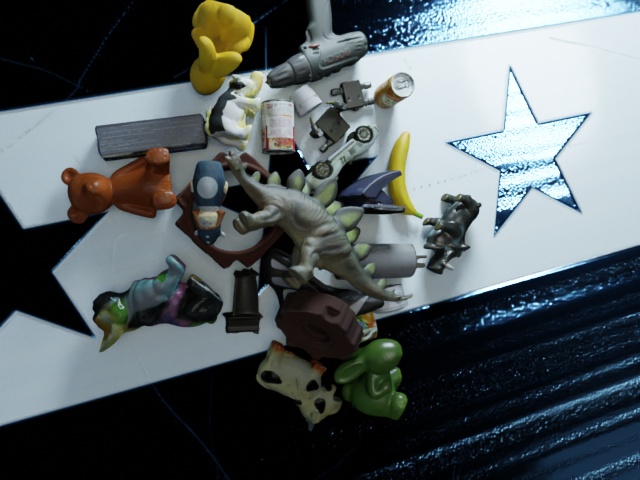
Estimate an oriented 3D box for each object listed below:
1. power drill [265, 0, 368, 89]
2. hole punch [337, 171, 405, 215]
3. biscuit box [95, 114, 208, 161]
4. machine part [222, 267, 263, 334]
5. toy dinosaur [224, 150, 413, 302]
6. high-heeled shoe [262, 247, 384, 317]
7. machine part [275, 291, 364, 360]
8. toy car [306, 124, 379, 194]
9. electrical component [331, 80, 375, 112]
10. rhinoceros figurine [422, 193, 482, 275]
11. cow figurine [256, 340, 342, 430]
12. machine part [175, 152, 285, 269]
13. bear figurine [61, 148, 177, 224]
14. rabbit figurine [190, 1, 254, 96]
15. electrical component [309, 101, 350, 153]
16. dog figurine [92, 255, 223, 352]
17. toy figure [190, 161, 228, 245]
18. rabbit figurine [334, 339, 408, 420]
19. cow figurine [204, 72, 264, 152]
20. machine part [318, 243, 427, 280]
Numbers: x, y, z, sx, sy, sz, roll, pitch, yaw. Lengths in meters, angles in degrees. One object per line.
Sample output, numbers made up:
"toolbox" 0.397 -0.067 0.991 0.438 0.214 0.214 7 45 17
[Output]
"power drill" -0.025 -0.430 1.099 0.232 0.086 0.207 -17 92 -15
"hole punch" 0.104 -0.097 1.118 0.116 0.142 0.092 -3 94 -28
"biscuit box" -0.321 -0.197 1.039 0.203 0.059 0.062 -10 93 -13
"machine part" -0.155 0.126 1.098 0.084 0.039 0.138 5 101 -10
"toy dinosaur" -0.002 -0.003 1.027 0.471 0.105 0.198 47 71 -19
"high-heeled shoe" 0.007 0.081 1.105 0.249 0.086 0.145 -2 109 2
"machine part" -0.003 0.172 1.068 0.179 0.179 0.056 36 51 -13
"toy car" 0.046 -0.172 1.126 0.202 0.073 0.056 -41 97 -10
"electrical component" 0.070 -0.309 1.155 0.094 0.021 0.063 -14 95 -14
"rhinoceros figurine" 0.289 -0.016 1.198 0.112 0.073 0.190 34 81 -24
"cow figurine" -0.041 0.304 1.111 0.195 0.085 0.127 30 86 -10
"machine part" -0.170 -0.058 1.069 0.201 0.087 0.201 44 80 -11
"bear figurine" -0.375 -0.098 0.996 0.196 0.132 0.120 -5 86 -20
"rabbit figurine" -0.195 -0.358 1.035 0.122 0.162 0.173 19 104 -26
"electrical component" 0.021 -0.244 1.132 0.102 0.045 0.078 -42 99 -10
"dog figurine" -0.319 0.140 1.028 0.219 0.108 0.191 -45 104 -5
"toy figure" -0.206 -0.067 0.988 0.064 0.058 0.154 2 93 24
"rabbit figurine" 0.111 0.266 1.118 0.159 0.121 0.170 11 122 2
"cow figurine" -0.169 -0.267 1.065 0.098 0.068 0.167 16 69 -10
"machine part" 0.116 0.045 1.148 0.243 0.079 0.079 0 91 -14
